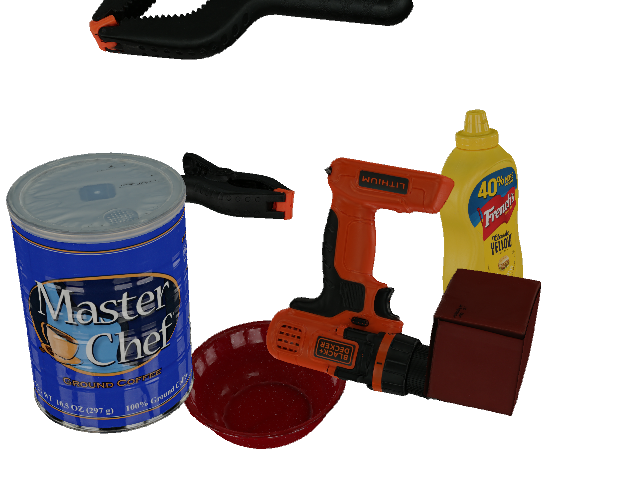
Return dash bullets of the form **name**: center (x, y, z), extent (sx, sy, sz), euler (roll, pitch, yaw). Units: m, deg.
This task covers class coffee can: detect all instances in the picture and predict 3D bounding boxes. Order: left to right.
- **coffee can**: center (-0.131, 0.031, 0.653), extent (0.103, 0.140, 0.103), euler (1, 30, -1)

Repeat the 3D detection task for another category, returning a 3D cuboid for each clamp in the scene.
- **clamp**: center (-0.108, -0.049, 1.031), extent (0.172, 0.039, 0.120), euler (15, 29, 36)
- **clamp**: center (-0.052, -0.174, 0.724), extent (0.210, 0.165, 0.036), euler (-32, -18, -6)

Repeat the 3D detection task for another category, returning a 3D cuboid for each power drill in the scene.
- **power drill**: center (0.056, 0.032, 0.894), extent (0.184, 0.187, 0.057), euler (13, 0, 16)

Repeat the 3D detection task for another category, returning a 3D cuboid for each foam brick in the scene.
- **foam brick**: center (0.095, 0.056, 0.619), extent (0.053, 0.051, 0.078), euler (10, 23, 15)

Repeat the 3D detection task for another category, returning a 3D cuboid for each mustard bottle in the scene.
- **mustard bottle**: center (0.156, -0.033, 1.045), extent (0.096, 0.191, 0.058), euler (-21, 23, -39)

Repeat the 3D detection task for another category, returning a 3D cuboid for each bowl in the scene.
- **bowl**: center (-0.053, 0.151, 1.045), extent (0.162, 0.055, 0.162), euler (-3, 37, 2)
